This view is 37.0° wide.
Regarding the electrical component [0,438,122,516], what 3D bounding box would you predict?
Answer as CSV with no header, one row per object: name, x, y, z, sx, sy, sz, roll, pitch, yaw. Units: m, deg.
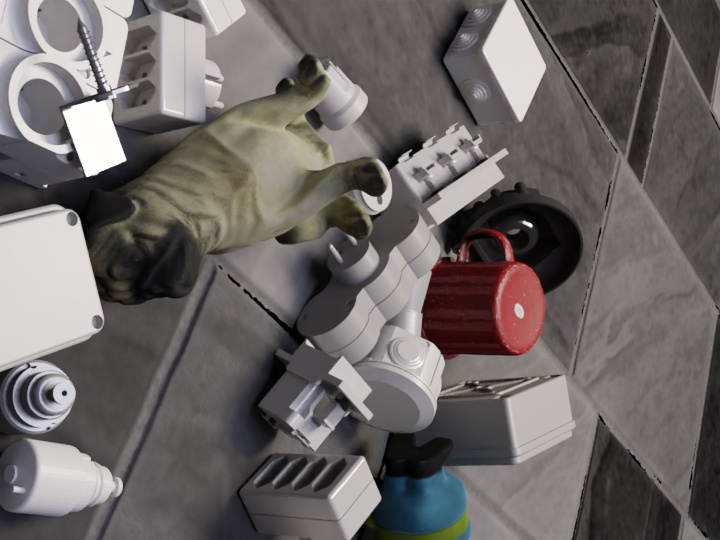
electrical component,-0.169,0.119,0.611,0.078,0.040,0.040,22,68,-49

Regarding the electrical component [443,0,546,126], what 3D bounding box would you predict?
electrical component,0.129,-0.198,1.035,0.099,0.048,0.099,55,46,-33

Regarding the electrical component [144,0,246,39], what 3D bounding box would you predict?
electrical component,-0.111,-0.206,0.725,0.075,0.047,0.083,-51,124,-43

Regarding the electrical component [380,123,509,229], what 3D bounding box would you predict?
electrical component,0.064,-0.076,0.919,0.063,0.079,0.121,56,41,-1

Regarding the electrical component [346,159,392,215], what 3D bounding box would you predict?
electrical component,-0.009,-0.062,0.831,0.045,0.055,0.045,10,78,-52

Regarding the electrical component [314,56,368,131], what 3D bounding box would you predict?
electrical component,-0.023,-0.138,0.838,0.046,0.040,0.040,46,51,-32

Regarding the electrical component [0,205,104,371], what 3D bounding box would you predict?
electrical component,-0.200,0.014,0.570,0.113,0.057,0.078,-22,103,-52

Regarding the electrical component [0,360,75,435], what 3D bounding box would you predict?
electrical component,-0.176,0.069,0.584,0.040,0.078,0.040,8,77,-37

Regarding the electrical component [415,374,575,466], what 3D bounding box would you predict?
electrical component,0.110,0.127,0.918,0.109,0.109,0.056,-10,91,-52

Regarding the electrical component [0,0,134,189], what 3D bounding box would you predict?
electrical component,-0.183,-0.134,0.609,0.089,0.062,0.150,26,65,-48

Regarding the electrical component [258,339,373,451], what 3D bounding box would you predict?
electrical component,-0.035,0.091,0.768,0.063,0.081,0.042,-49,126,-17

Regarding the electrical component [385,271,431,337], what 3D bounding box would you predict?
electrical component,0.035,0.031,0.888,0.044,0.044,0.065,12,80,-51

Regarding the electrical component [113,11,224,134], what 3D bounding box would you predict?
electrical component,-0.117,-0.124,0.705,0.077,0.047,0.065,7,80,-52

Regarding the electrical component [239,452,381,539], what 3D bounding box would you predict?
electrical component,-0.028,0.172,0.752,0.047,0.083,0.075,-44,119,-46

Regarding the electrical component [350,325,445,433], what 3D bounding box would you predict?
electrical component,0.024,0.086,0.836,0.080,0.080,0.051,56,40,-32

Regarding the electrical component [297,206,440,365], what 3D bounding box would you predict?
electrical component,0.000,0.000,0.820,0.138,0.052,0.073,-52,126,-25
